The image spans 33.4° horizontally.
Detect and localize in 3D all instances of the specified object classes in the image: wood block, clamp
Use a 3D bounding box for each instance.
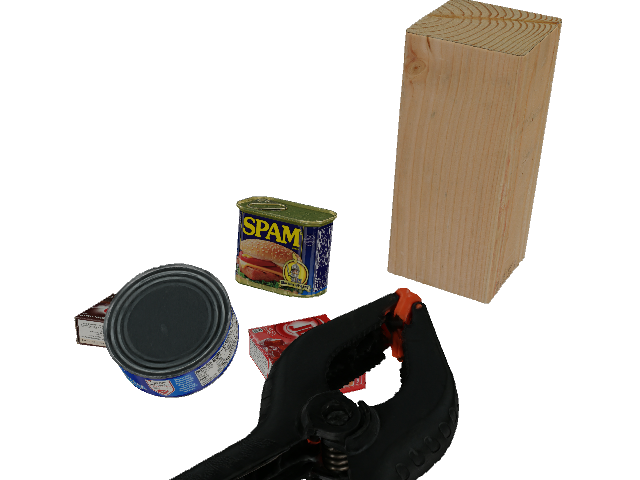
[{"bbox_3d":[0.116,-0.069,0.823,0.091,0.206,0.090,18,35,24],"label":"wood block"},{"bbox_3d":[0.013,0.086,0.407,0.120,0.039,0.171,27,50,20],"label":"clamp"}]

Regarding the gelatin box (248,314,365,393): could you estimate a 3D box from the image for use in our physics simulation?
[{"bbox_3d":[-0.012,0.097,0.888,0.073,0.030,0.089,-10,27,-20],"label":"gelatin box"}]

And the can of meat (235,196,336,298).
[{"bbox_3d":[-0.038,0.007,1.091,0.102,0.084,0.057,14,18,27],"label":"can of meat"}]

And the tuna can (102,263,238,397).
[{"bbox_3d":[-0.098,0.060,0.708,0.086,0.086,0.034,0,-34,11],"label":"tuna can"}]

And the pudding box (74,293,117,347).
[{"bbox_3d":[-0.215,0.097,1.245,0.114,0.039,0.090,3,15,18],"label":"pudding box"}]
